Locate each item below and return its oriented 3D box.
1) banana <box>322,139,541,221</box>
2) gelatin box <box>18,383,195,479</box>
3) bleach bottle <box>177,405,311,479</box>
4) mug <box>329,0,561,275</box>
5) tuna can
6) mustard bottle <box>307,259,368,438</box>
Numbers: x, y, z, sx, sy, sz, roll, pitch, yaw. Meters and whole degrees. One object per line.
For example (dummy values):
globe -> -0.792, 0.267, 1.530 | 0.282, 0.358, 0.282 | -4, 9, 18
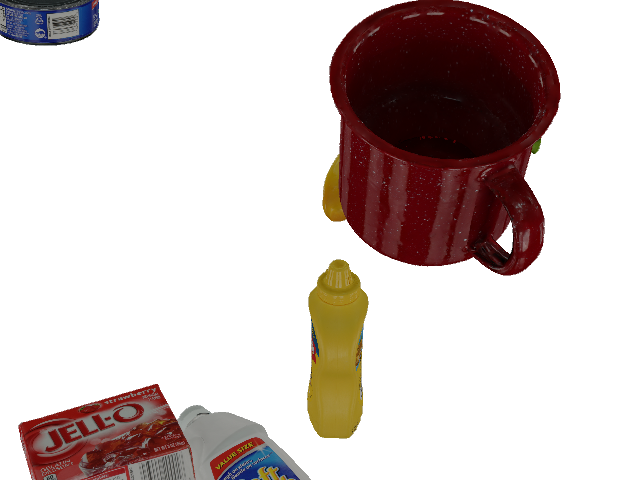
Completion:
banana -> 0.067, -0.065, 0.748 | 0.197, 0.037, 0.070 | -21, 42, -31
gelatin box -> -0.127, 0.124, 0.628 | 0.089, 0.030, 0.073 | -14, 27, -18
bleach bottle -> -0.053, 0.204, 0.807 | 0.102, 0.068, 0.251 | -18, 33, -25
mug -> 0.056, -0.034, 0.456 | 0.093, 0.117, 0.081 | -27, -30, -18
tuna can -> -0.218, -0.186, 0.842 | 0.086, 0.034, 0.086 | 4, 35, -3
mustard bottle -> 0.017, 0.098, 1.049 | 0.058, 0.192, 0.096 | 3, 38, 2
